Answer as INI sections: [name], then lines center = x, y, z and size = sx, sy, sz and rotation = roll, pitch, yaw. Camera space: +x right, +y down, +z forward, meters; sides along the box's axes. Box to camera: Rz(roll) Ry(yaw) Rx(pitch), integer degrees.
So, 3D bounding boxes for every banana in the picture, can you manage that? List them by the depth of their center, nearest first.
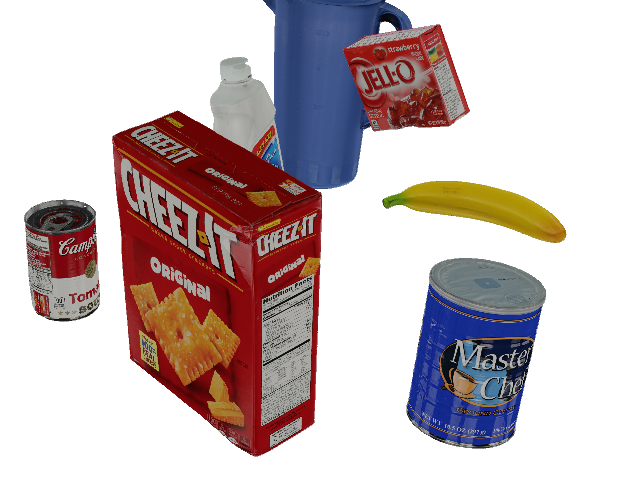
[banana]
center = 0.169, -0.032, 1.129
size = 0.198, 0.037, 0.069
rotation = 10, 39, 25

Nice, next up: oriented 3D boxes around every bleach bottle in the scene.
[bleach bottle]
center = -0.079, -0.063, 1.116
size = 0.068, 0.251, 0.102
rotation = 9, 29, 30

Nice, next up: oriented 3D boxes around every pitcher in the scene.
[pitcher]
center = 0.013, -0.190, 1.311
size = 0.144, 0.243, 0.149
rotation = -9, 29, -27

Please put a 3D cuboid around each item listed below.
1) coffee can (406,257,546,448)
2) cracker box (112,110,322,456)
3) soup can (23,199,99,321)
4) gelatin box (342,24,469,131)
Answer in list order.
[coffee can]
center = 0.138, 0.100, 0.960
size = 0.103, 0.140, 0.103
rotation = 6, 22, -3
[cracker box]
center = -0.080, 0.034, 0.802
size = 0.072, 0.214, 0.164
rotation = -27, 43, -36
[soup can]
center = -0.253, 0.020, 1.051
size = 0.068, 0.102, 0.068
rotation = 2, 28, -1
[gelatin box]
center = 0.065, -0.125, 0.830
size = 0.030, 0.073, 0.089
rotation = -36, 24, -33
